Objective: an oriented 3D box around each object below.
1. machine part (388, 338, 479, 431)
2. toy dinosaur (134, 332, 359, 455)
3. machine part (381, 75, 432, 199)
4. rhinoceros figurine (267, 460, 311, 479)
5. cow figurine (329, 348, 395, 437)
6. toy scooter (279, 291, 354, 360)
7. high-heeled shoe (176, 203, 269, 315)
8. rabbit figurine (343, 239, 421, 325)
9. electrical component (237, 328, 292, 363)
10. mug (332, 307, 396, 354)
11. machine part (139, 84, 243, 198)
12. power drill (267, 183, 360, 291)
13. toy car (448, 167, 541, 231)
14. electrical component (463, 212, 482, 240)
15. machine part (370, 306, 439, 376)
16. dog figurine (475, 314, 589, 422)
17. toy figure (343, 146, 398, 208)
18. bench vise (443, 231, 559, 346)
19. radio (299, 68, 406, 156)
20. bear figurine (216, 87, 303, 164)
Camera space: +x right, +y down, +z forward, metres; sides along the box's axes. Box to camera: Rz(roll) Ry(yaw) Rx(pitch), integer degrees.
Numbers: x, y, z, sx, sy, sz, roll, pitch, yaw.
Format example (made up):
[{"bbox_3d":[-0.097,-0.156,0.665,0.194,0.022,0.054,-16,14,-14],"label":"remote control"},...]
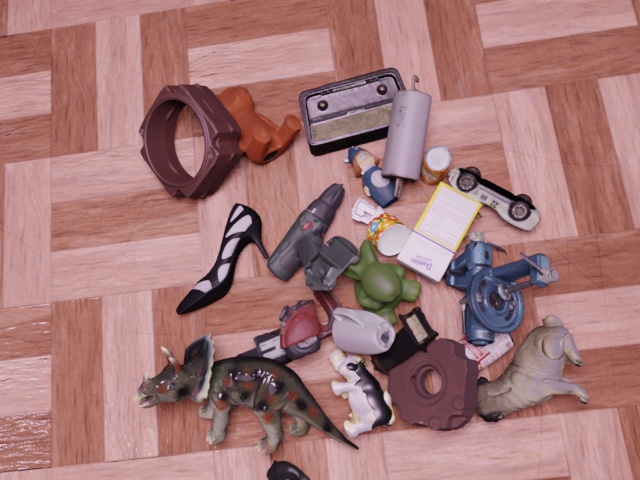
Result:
[{"bbox_3d":[0.205,0.260,0.986,0.179,0.056,0.179,-17,64,38],"label":"machine part"},{"bbox_3d":[-0.120,0.278,0.993,0.405,0.131,0.192,6,109,-1],"label":"toy dinosaur"},{"bbox_3d":[0.170,-0.203,1.058,0.079,0.079,0.243,10,92,7],"label":"machine part"},{"bbox_3d":[-0.053,0.459,0.945,0.073,0.190,0.112,-30,104,-2],"label":"rhinoceros figurine"},{"bbox_3d":[0.077,0.277,1.018,0.098,0.068,0.167,-24,69,16],"label":"cow figurine"},{"bbox_3d":[-0.009,0.145,1.044,0.184,0.075,0.135,-16,78,-30],"label":"toy scooter"},{"bbox_3d":[-0.218,0.034,1.107,0.249,0.086,0.145,-34,72,-6],"label":"high-heeled shoe"},{"bbox_3d":[0.116,0.075,1.017,0.121,0.170,0.159,-38,78,-4],"label":"rabbit figurine"},{"bbox_3d":[-0.102,0.222,1.068,0.119,0.047,0.075,-27,76,0],"label":"electrical component"},{"bbox_3d":[0.079,0.161,0.982,0.081,0.107,0.109,-49,116,-28],"label":"mug"},{"bbox_3d":[-0.272,-0.202,1.109,0.201,0.087,0.201,52,123,12],"label":"machine part"},{"bbox_3d":[-0.002,-0.003,1.042,0.232,0.086,0.207,-48,33,2],"label":"power drill"},{"bbox_3d":[0.348,-0.088,1.079,0.202,0.073,0.056,31,119,11],"label":"toy car"},{"bbox_3d":[0.277,-0.040,1.092,0.078,0.045,0.102,36,83,10],"label":"electrical component"},{"bbox_3d":[0.151,0.191,1.000,0.139,0.039,0.084,-46,54,17],"label":"machine part"},{"bbox_3d":[0.366,0.235,0.986,0.191,0.121,0.172,-10,75,5],"label":"dog figurine"},{"bbox_3d":[0.109,-0.140,1.125,0.064,0.058,0.154,-21,71,-39],"label":"toy figure"},{"bbox_3d":[0.325,0.071,0.961,0.129,0.240,0.223,26,63,-16],"label":"bench vise"},{"bbox_3d":[0.075,-0.273,1.145,0.230,0.073,0.131,-14,78,0],"label":"radio"},{"bbox_3d":[-0.146,-0.265,1.143,0.120,0.132,0.196,-25,79,-32],"label":"bear figurine"}]
